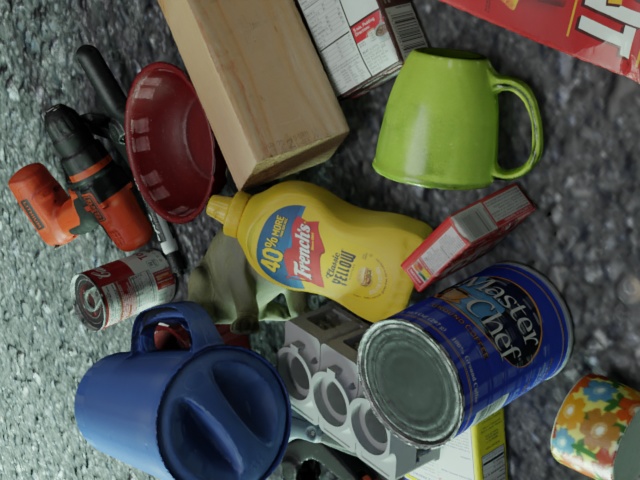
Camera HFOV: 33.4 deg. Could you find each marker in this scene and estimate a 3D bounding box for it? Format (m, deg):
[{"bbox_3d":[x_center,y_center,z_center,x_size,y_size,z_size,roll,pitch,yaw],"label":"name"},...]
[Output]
[{"bbox_3d":[-0.177,-0.016,1.190,0.020,0.020,0.121,-20,91,50],"label":"marker"}]

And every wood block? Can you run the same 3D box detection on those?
[{"bbox_3d":[-0.062,-0.159,0.919,0.206,0.090,0.091,67,163,8],"label":"wood block"}]

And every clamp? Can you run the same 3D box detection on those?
[{"bbox_3d":[-0.024,0.249,1.120,0.210,0.036,0.164,12,107,43],"label":"clamp"},{"bbox_3d":[-0.214,-0.133,1.160,0.172,0.039,0.120,36,147,26],"label":"clamp"}]

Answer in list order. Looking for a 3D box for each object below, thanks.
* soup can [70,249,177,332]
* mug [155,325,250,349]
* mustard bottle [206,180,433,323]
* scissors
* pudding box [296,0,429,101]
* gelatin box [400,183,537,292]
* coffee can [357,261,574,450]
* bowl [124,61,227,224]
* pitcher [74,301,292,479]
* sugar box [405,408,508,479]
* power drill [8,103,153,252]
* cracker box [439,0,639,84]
[{"bbox_3d":[-0.221,0.055,1.206,0.069,0.102,0.068,23,122,41],"label":"soup can"},{"bbox_3d":[-0.132,0.132,1.158,0.093,0.081,0.117,39,132,30],"label":"mug"},{"bbox_3d":[-0.006,0.001,0.914,0.191,0.058,0.096,20,121,6],"label":"mustard bottle"},{"bbox_3d":[-0.010,0.173,1.067,0.202,0.016,0.096,-7,83,42],"label":"scissors"},{"bbox_3d":[0.031,-0.182,0.873,0.090,0.039,0.113,-23,87,52],"label":"pudding box"},{"bbox_3d":[0.115,-0.002,0.820,0.030,0.089,0.073,55,139,12],"label":"gelatin box"},{"bbox_3d":[0.113,0.086,0.821,0.103,0.140,0.103,23,123,40],"label":"coffee can"},{"bbox_3d":[-0.132,-0.100,1.068,0.162,0.055,0.162,18,114,46],"label":"bowl"},{"bbox_3d":[-0.144,0.152,1.011,0.145,0.149,0.243,37,158,-26],"label":"pitcher"},{"bbox_3d":[0.118,0.194,0.937,0.094,0.048,0.176,14,119,46],"label":"sugar box"},{"bbox_3d":[-0.291,-0.063,1.241,0.188,0.057,0.184,-6,117,52],"label":"power drill"},{"bbox_3d":[0.155,-0.217,0.694,0.214,0.071,0.164,33,129,34],"label":"cracker box"}]
